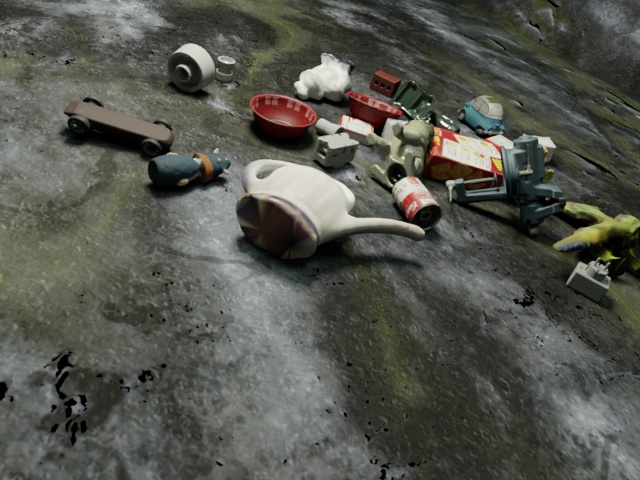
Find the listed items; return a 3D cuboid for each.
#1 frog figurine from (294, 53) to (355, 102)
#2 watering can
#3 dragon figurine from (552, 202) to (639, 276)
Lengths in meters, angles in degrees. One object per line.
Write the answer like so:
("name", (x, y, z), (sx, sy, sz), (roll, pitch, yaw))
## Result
("frog figurine", (0.009, -0.430, 1.434), (0.138, 0.121, 0.161), (37, 75, 11))
("watering can", (0.003, -0.045, 0.898), (0.349, 0.101, 0.229), (26, 38, 12))
("dragon figurine", (0.623, -0.025, 1.179), (0.410, 0.120, 0.246), (5, 21, -21))
